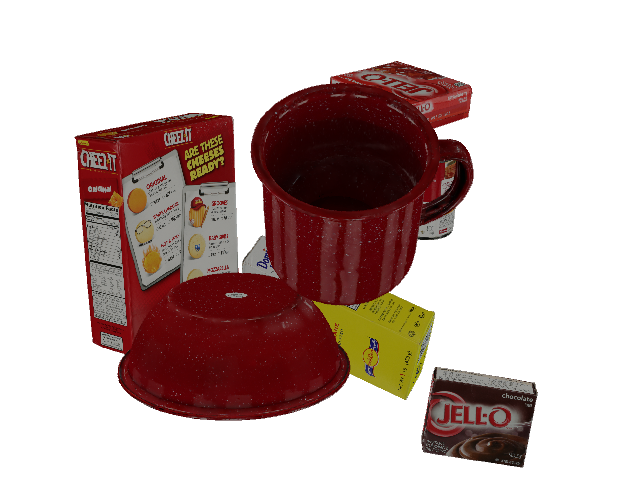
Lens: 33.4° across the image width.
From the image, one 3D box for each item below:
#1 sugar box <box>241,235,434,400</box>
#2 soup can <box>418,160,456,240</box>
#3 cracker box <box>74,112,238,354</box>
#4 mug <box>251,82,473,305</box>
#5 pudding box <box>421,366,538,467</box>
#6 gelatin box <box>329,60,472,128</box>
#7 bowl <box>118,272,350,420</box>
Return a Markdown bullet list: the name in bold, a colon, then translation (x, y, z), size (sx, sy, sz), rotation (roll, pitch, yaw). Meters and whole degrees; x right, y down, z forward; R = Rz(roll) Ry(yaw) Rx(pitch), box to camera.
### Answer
- **sugar box**: translation (0.012, 0.071, 0.967), size (0.176, 0.093, 0.048), rotation (21, 50, 13)
- **soup can**: translation (0.125, -0.060, 1.254), size (0.068, 0.102, 0.068), rotation (0, 27, 0)
- **cracker box**: translation (-0.160, -0.012, 1.076), size (0.072, 0.214, 0.163), rotation (9, 18, 35)
- **mug**: translation (0.023, -0.023, 0.554), size (0.117, 0.093, 0.081), rotation (-14, -38, -12)
- **pudding box**: translation (0.171, 0.191, 1.155), size (0.113, 0.090, 0.039), rotation (7, 21, 3)
- **gelatin box**: translation (0.063, -0.113, 0.843), size (0.073, 0.030, 0.089), rotation (-19, 32, -34)
- **bowl**: translation (-0.059, 0.063, 0.733), size (0.162, 0.055, 0.162), rotation (1, 18, 0)
